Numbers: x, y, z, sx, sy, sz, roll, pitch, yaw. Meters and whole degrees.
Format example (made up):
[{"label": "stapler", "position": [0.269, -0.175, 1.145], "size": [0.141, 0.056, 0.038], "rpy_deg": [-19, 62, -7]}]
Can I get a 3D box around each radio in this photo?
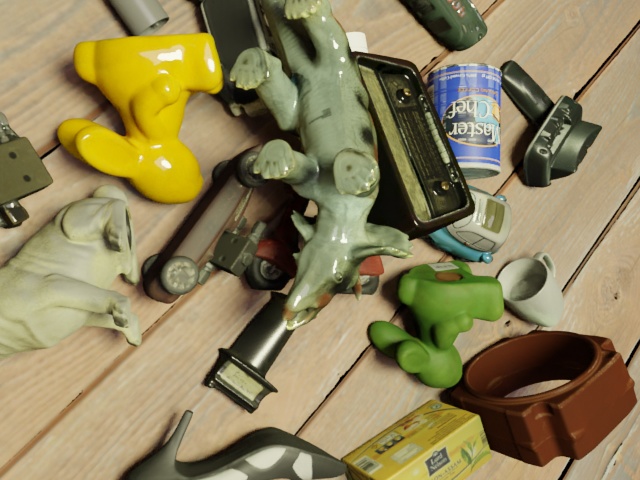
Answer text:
[{"label": "radio", "position": [0.098, -0.113, 0.670], "size": [0.131, 0.073, 0.229], "rpy_deg": [-11, 78, -40]}]

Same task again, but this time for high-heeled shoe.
[{"label": "high-heeled shoe", "position": [-0.090, 0.280, 0.595], "size": [0.248, 0.086, 0.145], "rpy_deg": [25, 79, -21]}]

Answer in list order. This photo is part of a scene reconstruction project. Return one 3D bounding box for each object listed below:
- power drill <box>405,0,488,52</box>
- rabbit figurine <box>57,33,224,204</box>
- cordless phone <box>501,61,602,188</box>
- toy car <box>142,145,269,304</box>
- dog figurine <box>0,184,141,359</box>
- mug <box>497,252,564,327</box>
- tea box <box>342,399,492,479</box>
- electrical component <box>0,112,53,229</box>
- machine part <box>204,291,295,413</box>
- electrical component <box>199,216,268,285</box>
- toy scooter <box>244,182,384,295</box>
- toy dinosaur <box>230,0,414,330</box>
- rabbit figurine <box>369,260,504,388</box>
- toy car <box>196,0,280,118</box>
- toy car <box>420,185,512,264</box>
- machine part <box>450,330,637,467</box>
[{"label": "power drill", "position": [0.188, -0.407, 0.767], "size": [0.231, 0.086, 0.207], "rpy_deg": [48, 64, -21]}, {"label": "rabbit figurine", "position": [-0.171, -0.114, 0.543], "size": [0.162, 0.122, 0.173], "rpy_deg": [-22, 118, -34]}, {"label": "cordless phone", "position": [0.339, -0.190, 0.856], "size": [0.184, 0.089, 0.146], "rpy_deg": [42, 70, -10]}, {"label": "toy car", "position": [-0.118, -0.019, 0.581], "size": [0.053, 0.089, 0.202], "rpy_deg": [41, 69, -22]}, {"label": "dog figurine", "position": [-0.272, 0.033, 0.498], "size": [0.191, 0.121, 0.172], "rpy_deg": [-4, 56, -12]}, {"label": "mug", "position": [0.340, 0.080, 0.843], "size": [0.107, 0.081, 0.109], "rpy_deg": [47, 60, -32]}, {"label": "tea box", "position": [0.127, 0.285, 0.703], "size": [0.170, 0.098, 0.068], "rpy_deg": [-21, 98, -26]}, {"label": "electrical component", "position": [-0.306, -0.061, 0.506], "size": [0.102, 0.045, 0.078], "rpy_deg": [59, 36, -17]}, {"label": "machine part", "position": [-0.068, 0.128, 0.635], "size": [0.084, 0.039, 0.139], "rpy_deg": [37, 73, -14]}, {"label": "electrical component", "position": [-0.101, 0.014, 0.602], "size": [0.094, 0.063, 0.021], "rpy_deg": [-57, 139, -17]}, {"label": "toy scooter", "position": [-0.001, -0.002, 0.655], "size": [0.184, 0.075, 0.135], "rpy_deg": [7, 82, -25]}, {"label": "toy dinosaur", "position": [0.005, -0.118, 0.562], "size": [0.192, 0.131, 0.405], "rpy_deg": [38, 43, -68]}, {"label": "rabbit figurine", "position": [0.156, 0.127, 0.717], "size": [0.159, 0.121, 0.170], "rpy_deg": [-7, 107, -26]}, {"label": "toy car", "position": [-0.093, -0.240, 0.609], "size": [0.056, 0.074, 0.201], "rpy_deg": [-36, 112, -71]}, {"label": "toy car", "position": [0.214, -0.032, 0.758], "size": [0.161, 0.103, 0.109], "rpy_deg": [23, 77, -28]}, {"label": "machine part", "position": [0.299, 0.204, 0.740], "size": [0.201, 0.201, 0.087], "rpy_deg": [-28, 100, -26]}]
